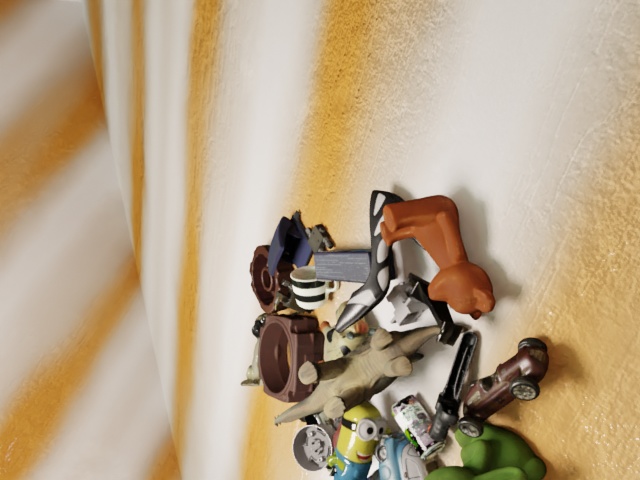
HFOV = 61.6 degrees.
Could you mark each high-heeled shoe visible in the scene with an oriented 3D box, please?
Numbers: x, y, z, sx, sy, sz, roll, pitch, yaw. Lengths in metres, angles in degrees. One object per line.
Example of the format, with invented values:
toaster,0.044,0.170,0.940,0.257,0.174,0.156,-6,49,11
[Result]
high-heeled shoe,0.076,0.033,0.942,0.145,0.249,0.086,44,-178,14

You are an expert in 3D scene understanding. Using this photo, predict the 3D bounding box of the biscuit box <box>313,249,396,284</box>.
biscuit box,0.065,0.051,1.072,0.203,0.059,0.062,-1,96,59

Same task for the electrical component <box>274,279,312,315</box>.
electrical component,-0.061,0.140,1.275,0.045,0.102,0.078,8,80,55

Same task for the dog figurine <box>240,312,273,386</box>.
dog figurine,-0.151,0.305,1.483,0.172,0.121,0.190,-33,54,58

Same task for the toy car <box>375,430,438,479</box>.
toy car,0.172,0.436,0.993,0.103,0.109,0.161,-21,69,36

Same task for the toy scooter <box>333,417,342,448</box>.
toy scooter,0.077,0.397,1.144,0.184,0.075,0.135,-46,61,49

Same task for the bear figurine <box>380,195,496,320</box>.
bear figurine,0.181,0.035,0.827,0.120,0.132,0.196,82,173,-77

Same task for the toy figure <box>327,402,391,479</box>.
toy figure,0.066,0.404,1.045,0.089,0.082,0.180,25,102,34

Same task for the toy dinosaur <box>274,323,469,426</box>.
toy dinosaur,0.059,0.254,0.975,0.471,0.198,0.105,-31,70,23

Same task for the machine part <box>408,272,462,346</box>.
machine part,0.185,0.108,0.850,0.039,0.084,0.139,-46,26,20

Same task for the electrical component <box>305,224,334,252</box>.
electrical component,-0.002,-0.004,1.200,0.094,0.021,0.063,57,142,34

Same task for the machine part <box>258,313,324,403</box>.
machine part,-0.076,0.283,1.308,0.202,0.087,0.201,-5,83,60

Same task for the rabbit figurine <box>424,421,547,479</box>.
rabbit figurine,0.236,0.358,0.783,0.159,0.170,0.121,3,103,59

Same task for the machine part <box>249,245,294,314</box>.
machine part,-0.125,0.099,1.397,0.180,0.056,0.179,22,116,55

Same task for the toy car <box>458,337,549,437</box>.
toy car,0.257,0.214,0.778,0.053,0.089,0.202,31,137,2

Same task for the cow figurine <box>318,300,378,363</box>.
cow figurine,0.055,0.215,1.117,0.127,0.085,0.194,38,127,55

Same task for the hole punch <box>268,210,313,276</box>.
hole punch,-0.084,0.014,1.278,0.116,0.092,0.142,61,148,34

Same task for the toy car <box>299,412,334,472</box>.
toy car,0.005,0.461,1.298,0.073,0.056,0.202,-53,56,42
